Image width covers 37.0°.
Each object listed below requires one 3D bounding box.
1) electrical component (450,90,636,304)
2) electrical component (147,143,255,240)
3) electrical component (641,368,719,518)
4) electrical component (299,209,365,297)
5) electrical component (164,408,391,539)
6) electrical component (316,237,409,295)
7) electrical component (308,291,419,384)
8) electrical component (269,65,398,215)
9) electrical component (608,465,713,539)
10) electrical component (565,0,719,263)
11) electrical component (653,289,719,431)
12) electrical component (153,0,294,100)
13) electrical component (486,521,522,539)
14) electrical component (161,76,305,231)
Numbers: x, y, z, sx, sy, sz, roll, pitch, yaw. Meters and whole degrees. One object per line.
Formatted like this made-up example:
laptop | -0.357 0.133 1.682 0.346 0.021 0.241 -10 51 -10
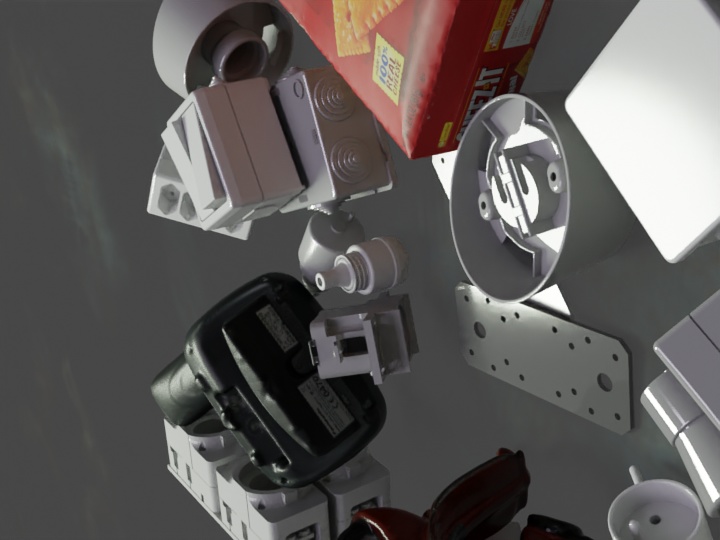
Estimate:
electrical component | 0.086 -0.039 0.531 0.099 0.064 0.099 34 133 48
electrical component | -0.118 -0.076 0.859 0.047 0.083 0.075 113 170 -49
electrical component | 0.159 0.074 0.491 0.065 0.044 0.044 59 148 32
electrical component | -0.024 -0.009 0.758 0.040 0.040 0.078 57 147 26
electrical component | -0.069 0.155 0.852 0.186 0.105 0.060 28 128 51
electrical component | 0.000 0.000 0.700 0.035 0.061 0.035 34 133 48
electrical component | 0.002 0.044 0.704 0.081 0.064 0.042 -48 -51 -75
electrical component | -0.027 -0.087 0.714 0.100 0.048 0.099 -8 98 60
electrical component | 0.147 0.131 0.528 0.079 0.043 0.077 -98 -15 -55
electrical component | 0.143 -0.065 0.438 0.099 0.048 0.099 61 148 20
electrical component | 0.170 0.029 0.426 0.076 0.083 0.047 -43 61 16
electrical component | -0.097 -0.160 0.750 0.064 0.099 0.099 44 140 31
electrical component | 0.069 0.228 0.667 0.108 0.056 0.108 -96 15 -46
electrical component | -0.088 -0.081 0.706 0.062 0.061 0.096 -27 81 60
